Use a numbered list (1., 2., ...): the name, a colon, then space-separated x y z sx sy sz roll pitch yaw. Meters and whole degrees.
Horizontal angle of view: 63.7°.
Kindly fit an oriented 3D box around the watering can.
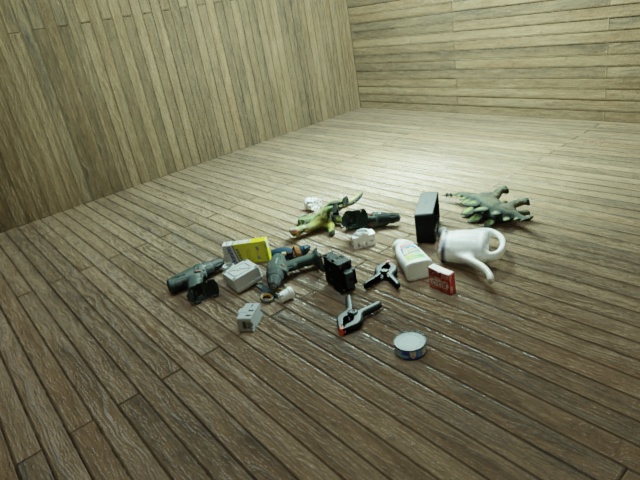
1. watering can: 0.493 0.040 1.700 0.224 0.102 0.354 0 26 24

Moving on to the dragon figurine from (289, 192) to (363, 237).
1. dragon figurine: 0.007 -0.113 2.236 0.242 0.120 0.417 -3 23 35
